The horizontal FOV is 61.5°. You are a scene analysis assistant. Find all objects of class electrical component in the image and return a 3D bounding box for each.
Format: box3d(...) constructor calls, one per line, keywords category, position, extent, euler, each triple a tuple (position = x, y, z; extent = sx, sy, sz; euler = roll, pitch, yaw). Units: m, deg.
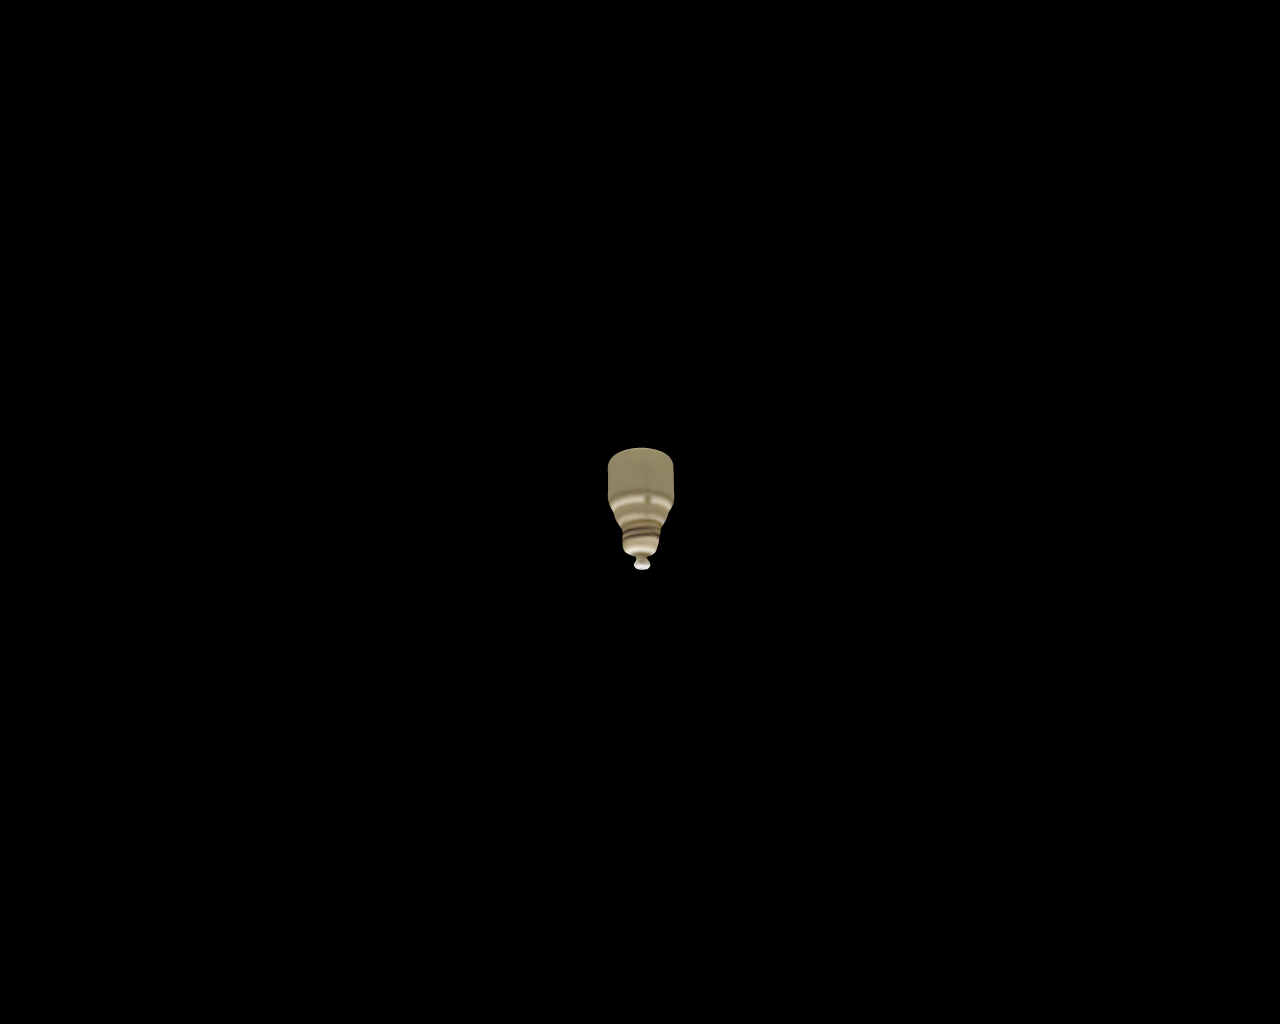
box3d(category="electrical component", position=(0.001, -0.003, 0.650), extent=(0.040, 0.078, 0.040), euler=(0, -22, 0))
